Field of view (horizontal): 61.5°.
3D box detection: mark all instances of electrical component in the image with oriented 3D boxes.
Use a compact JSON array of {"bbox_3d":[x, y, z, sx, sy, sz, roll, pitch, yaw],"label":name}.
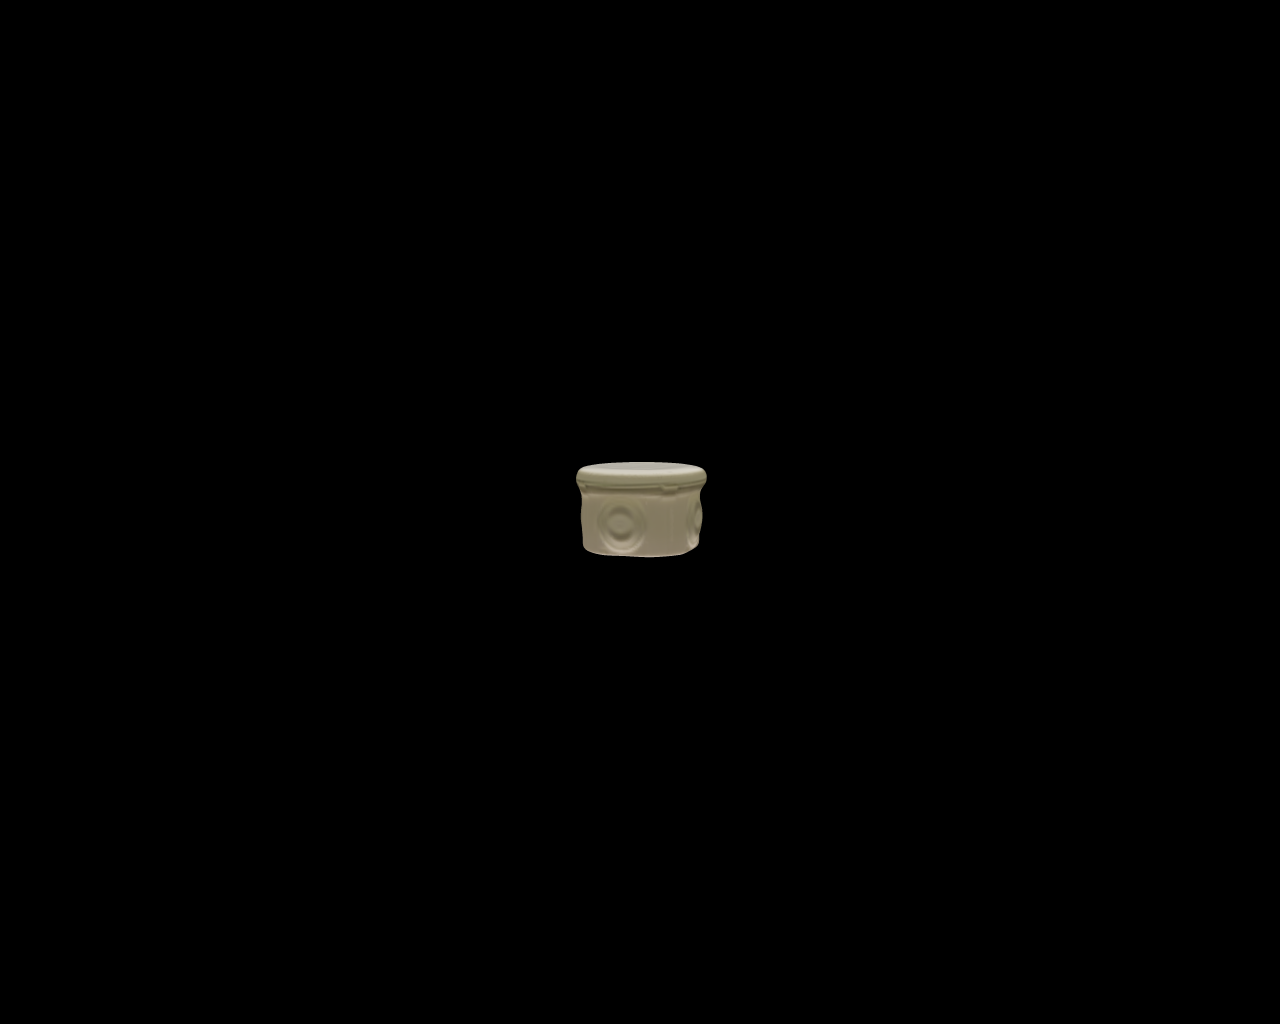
[{"bbox_3d":[0.001,-0.003,0.650,0.080,0.051,0.080,0,7,0],"label":"electrical component"}]
